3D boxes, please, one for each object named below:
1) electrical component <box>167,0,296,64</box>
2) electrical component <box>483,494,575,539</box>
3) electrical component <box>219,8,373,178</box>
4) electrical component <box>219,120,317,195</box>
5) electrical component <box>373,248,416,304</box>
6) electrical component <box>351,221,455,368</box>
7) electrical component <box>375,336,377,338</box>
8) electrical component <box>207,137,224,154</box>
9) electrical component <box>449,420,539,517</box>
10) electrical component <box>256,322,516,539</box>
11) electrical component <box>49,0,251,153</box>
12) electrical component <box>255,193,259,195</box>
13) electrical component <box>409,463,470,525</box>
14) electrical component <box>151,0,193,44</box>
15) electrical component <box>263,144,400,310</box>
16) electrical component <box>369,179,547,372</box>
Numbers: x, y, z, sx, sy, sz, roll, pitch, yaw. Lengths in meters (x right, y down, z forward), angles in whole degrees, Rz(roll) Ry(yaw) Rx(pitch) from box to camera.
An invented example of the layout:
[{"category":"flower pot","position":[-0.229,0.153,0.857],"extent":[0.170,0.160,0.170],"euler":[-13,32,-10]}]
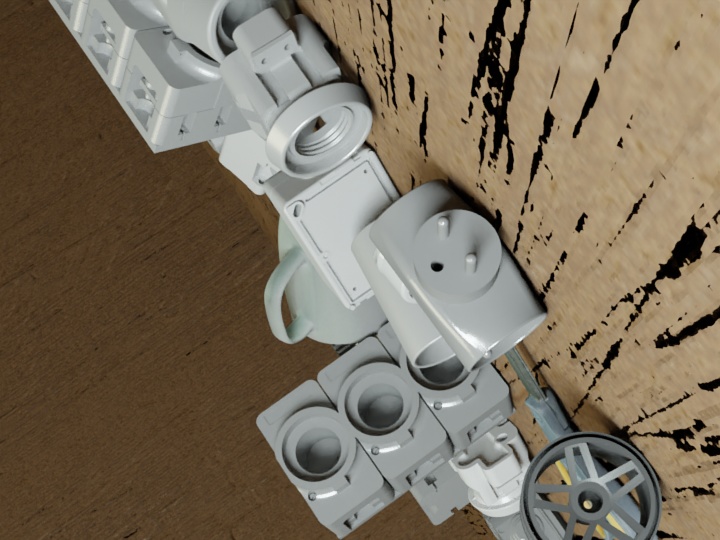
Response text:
[{"category":"electrical component","position":[-0.065,-0.134,0.556],"extent":[0.047,0.055,0.055],"euler":[46,170,44]},{"category":"electrical component","position":[0.144,0.221,0.915],"extent":[0.080,0.051,0.080],"euler":[55,175,7]},{"category":"electrical component","position":[-0.030,-0.084,0.534],"extent":[0.057,0.058,0.078],"euler":[56,176,25]},{"category":"electrical component","position":[-0.066,-0.089,0.734],"extent":[0.081,0.042,0.063],"euler":[42,145,10]},{"category":"electrical component","position":[0.038,0.001,0.526],"extent":[0.062,0.043,0.043],"euler":[51,174,30]},{"category":"electrical component","position":[0.037,0.014,0.606],"extent":[0.077,0.043,0.079],"euler":[62,-168,23]},{"category":"electrical component","position":[0.034,0.063,0.834],"extent":[0.047,0.066,0.076],"euler":[49,172,49]},{"category":"electrical component","position":[-0.137,-0.168,0.982],"extent":[0.113,0.057,0.078],"euler":[57,175,-16]},{"category":"electrical component","position":[0.101,0.149,0.816],"extent":[0.057,0.058,0.078],"euler":[61,173,-24]},{"category":"electrical component","position":[0.018,0.098,0.728],"extent":[0.089,0.150,0.061],"euler":[53,176,25]},{"category":"electrical component","position":[-0.121,-0.156,0.675],"extent":[0.150,0.089,0.061],"euler":[53,140,21]},{"category":"electrical component","position":[-0.103,-0.112,1.097],"extent":[0.055,0.045,0.045],"euler":[55,175,4]},{"category":"electrical component","position":[0.080,0.163,0.920],"extent":[0.055,0.089,0.050],"euler":[50,173,43]},{"category":"electrical component","position":[-0.104,-0.183,0.600],"extent":[0.095,0.054,0.059],"euler":[54,175,10]},{"category":"electrical component","position":[-0.006,-0.027,0.647],"extent":[0.096,0.062,0.061],"euler":[58,174,-28]},{"category":"electrical component","position":[0.042,-0.002,0.463],"extent":[0.077,0.043,0.079],"euler":[54,175,15]}]
